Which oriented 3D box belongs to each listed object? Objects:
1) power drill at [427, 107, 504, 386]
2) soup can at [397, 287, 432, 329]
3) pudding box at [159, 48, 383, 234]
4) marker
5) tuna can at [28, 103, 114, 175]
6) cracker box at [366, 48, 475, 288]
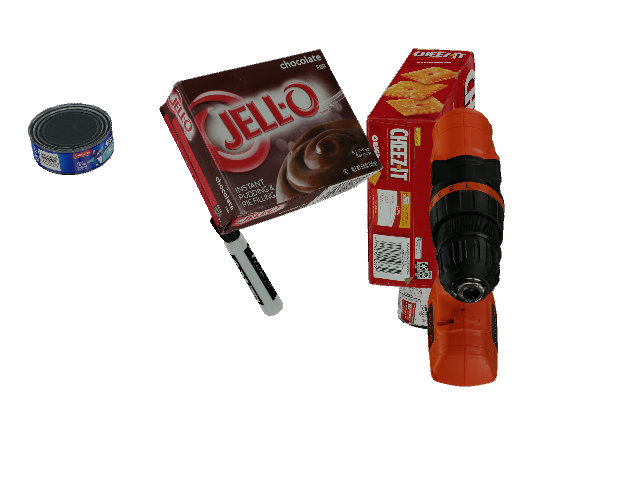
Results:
[{"bbox_3d":[0.108,0.022,0.795,0.057,0.188,0.184,2,43,6],"label":"power drill"},{"bbox_3d":[0.127,0.045,1.247,0.068,0.102,0.068,4,15,-1],"label":"soup can"},{"bbox_3d":[-0.030,-0.063,0.656,0.113,0.090,0.039,-20,-12,-37],"label":"pudding box"},{"bbox_3d":[-0.062,0.018,0.899,0.020,0.020,0.121,0,-43,28],"label":"marker"},{"bbox_3d":[-0.260,-0.106,1.116,0.086,0.034,0.086,1,41,-1],"label":"tuna can"},{"bbox_3d":[0.100,-0.075,1.015,0.072,0.164,0.213,5,27,15],"label":"cracker box"}]
